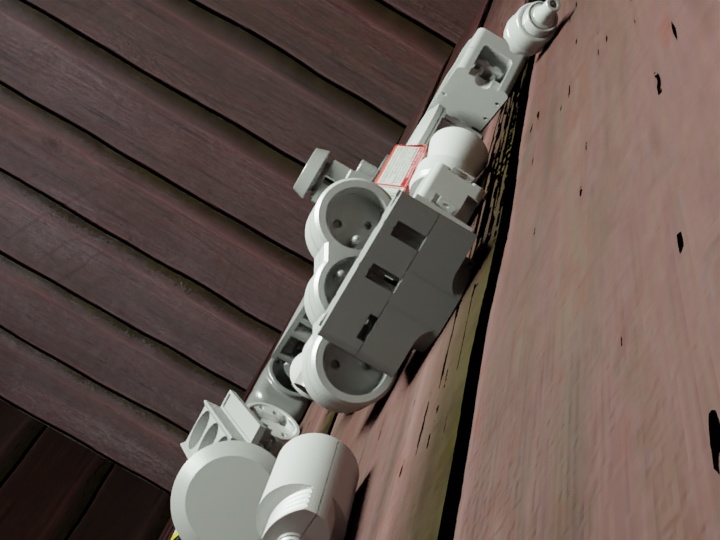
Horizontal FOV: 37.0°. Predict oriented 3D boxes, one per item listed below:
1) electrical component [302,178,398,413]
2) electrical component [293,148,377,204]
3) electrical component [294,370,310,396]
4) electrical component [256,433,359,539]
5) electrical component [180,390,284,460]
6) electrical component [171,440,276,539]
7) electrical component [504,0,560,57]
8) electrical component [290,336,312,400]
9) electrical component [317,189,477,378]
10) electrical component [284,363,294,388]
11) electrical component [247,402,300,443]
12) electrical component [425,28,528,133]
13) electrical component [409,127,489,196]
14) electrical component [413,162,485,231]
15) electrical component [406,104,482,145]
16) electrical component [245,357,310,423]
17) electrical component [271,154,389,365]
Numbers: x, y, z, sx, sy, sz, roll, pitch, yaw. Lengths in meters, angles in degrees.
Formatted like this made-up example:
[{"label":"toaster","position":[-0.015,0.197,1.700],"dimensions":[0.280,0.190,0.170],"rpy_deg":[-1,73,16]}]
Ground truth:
[{"label":"electrical component","position":[-0.009,0.019,0.666],"dimensions":[0.073,0.052,0.138],"rpy_deg":[131,141,-72]},{"label":"electrical component","position":[-0.025,-0.076,0.949],"dimensions":[0.066,0.055,0.048],"rpy_deg":[-60,4,0]},{"label":"electrical component","position":[-0.007,0.054,0.746],"dimensions":[0.081,0.043,0.043],"rpy_deg":[-60,4,-13]},{"label":"electrical component","position":[-0.027,0.116,0.513],"dimensions":[0.043,0.043,0.081],"rpy_deg":[-58,4,20]},{"label":"electrical component","position":[-0.099,0.152,0.873],"dimensions":[0.078,0.063,0.121],"rpy_deg":[-62,19,-2]},{"label":"electrical component","position":[-0.085,0.156,0.726],"dimensions":[0.080,0.080,0.051],"rpy_deg":[-60,-2,-10]},{"label":"electrical component","position":[0.136,-0.190,0.826],"dimensions":[0.035,0.035,0.061],"rpy_deg":[-61,6,-20]},{"label":"electrical component","position":[-0.027,0.073,0.849],"dimensions":[0.045,0.045,0.055],"rpy_deg":[-62,5,-35]},{"label":"electrical component","position":[0.023,0.008,0.595],"dimensions":[0.089,0.056,0.050],"rpy_deg":[-59,4,5]},{"label":"electrical component","position":[-0.045,0.082,1.048],"dimensions":[0.081,0.043,0.043],"rpy_deg":[-62,4,-34]},{"label":"electrical component","position":[-0.090,0.156,0.986],"dimensions":[0.047,0.055,0.055],"rpy_deg":[-62,3,19]},{"label":"electrical component","position":[0.102,-0.163,0.938],"dimensions":[0.055,0.050,0.089],"rpy_deg":[-62,5,-26]},{"label":"electrical component","position":[0.063,-0.068,0.761],"dimensions":[0.045,0.045,0.055],"rpy_deg":[-56,6,49]},{"label":"electrical component","position":[0.047,-0.032,0.704],"dimensions":[0.063,0.042,0.081],"rpy_deg":[-60,4,-23]},{"label":"electrical component","position":[0.065,-0.097,0.924],"dimensions":[0.080,0.051,0.080],"rpy_deg":[-59,4,6]},{"label":"electrical component","position":[-0.076,0.121,1.078],"dimensions":[0.059,0.054,0.095],"rpy_deg":[-57,5,38]},{"label":"electrical component","position":[0.000,0.000,0.948],"dimensions":[0.105,0.060,0.186],"rpy_deg":[-56,5,45]}]
